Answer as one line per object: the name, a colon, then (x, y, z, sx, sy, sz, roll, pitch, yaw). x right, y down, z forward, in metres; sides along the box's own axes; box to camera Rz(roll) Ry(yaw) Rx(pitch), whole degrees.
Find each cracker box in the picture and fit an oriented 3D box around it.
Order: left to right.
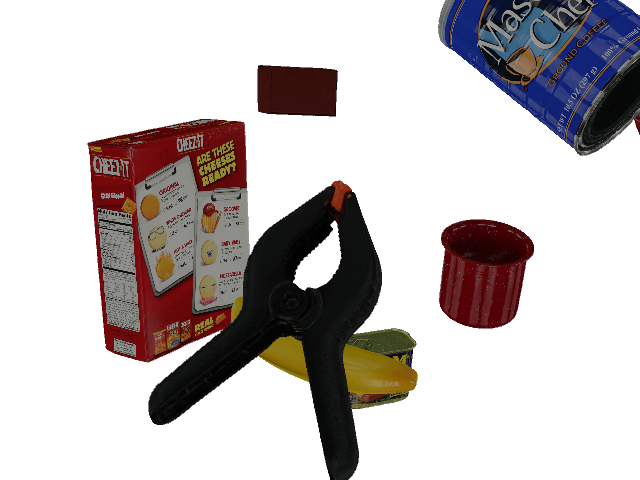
cracker box: (-0.148, -0.005, 1.076, 0.072, 0.214, 0.163, 9, 18, 35)

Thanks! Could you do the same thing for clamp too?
clamp: (-0.006, 0.050, 0.593, 0.120, 0.171, 0.039, 26, -17, 15)

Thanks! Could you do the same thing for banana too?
banana: (-0.014, 0.079, 0.843, 0.069, 0.037, 0.198, -25, 34, -33)

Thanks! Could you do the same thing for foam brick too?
foam brick: (-0.026, -0.163, 1.163, 0.078, 0.051, 0.053, 0, 11, -18)

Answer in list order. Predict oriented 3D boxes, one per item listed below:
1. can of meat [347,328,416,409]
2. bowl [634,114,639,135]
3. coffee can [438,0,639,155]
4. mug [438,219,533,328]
can of meat: (0.073, 0.171, 1.422, 0.102, 0.084, 0.057, -6, 25, -21)
bowl: (0.360, -0.097, 0.970, 0.162, 0.055, 0.162, -4, 23, 2)
coffee can: (0.171, -0.145, 0.781, 0.140, 0.103, 0.102, 45, 21, 23)
mug: (0.161, 0.030, 1.095, 0.093, 0.081, 0.117, -6, 31, -15)
